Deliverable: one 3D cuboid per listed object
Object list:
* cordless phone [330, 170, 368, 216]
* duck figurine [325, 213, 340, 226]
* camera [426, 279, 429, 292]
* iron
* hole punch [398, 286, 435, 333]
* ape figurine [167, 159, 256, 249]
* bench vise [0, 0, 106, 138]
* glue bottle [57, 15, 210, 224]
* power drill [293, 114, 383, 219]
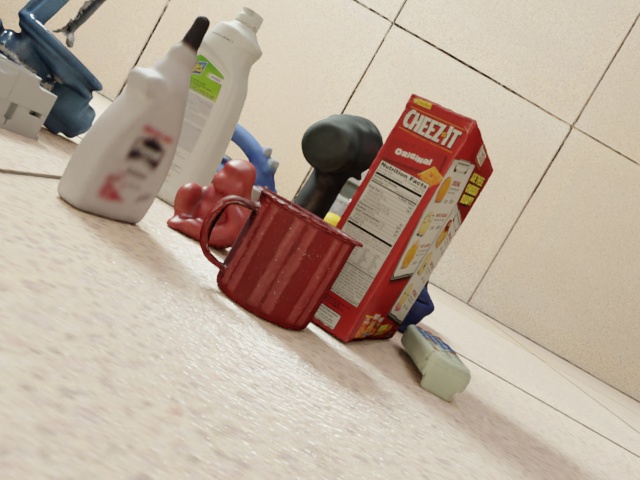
[{"bbox_3d":[0.065,-0.037,1.057,0.147,0.185,0.094,31,4,16],"label":"cordless phone"},{"bbox_3d":[0.008,0.003,0.847,0.104,0.086,0.078,33,5,38],"label":"duck figurine"},{"bbox_3d":[0.112,0.051,0.887,0.143,0.101,0.136,29,4,-8],"label":"camera"},{"bbox_3d":[-0.151,-0.126,0.922,0.258,0.141,0.119,30,4,10],"label":"iron"},{"bbox_3d":[0.094,0.058,0.735,0.109,0.091,0.100,27,4,-34],"label":"hole punch"},{"bbox_3d":[-0.096,-0.040,0.569,0.077,0.092,0.076,32,4,28],"label":"ape figurine"},{"bbox_3d":[-0.322,-0.250,0.662,0.121,0.220,0.208,32,4,30],"label":"bench vise"},{"bbox_3d":[-0.132,-0.098,0.446,0.037,0.173,0.078,31,4,20],"label":"glue bottle"},{"bbox_3d":[0.005,-0.057,0.678,0.075,0.208,0.230,30,4,8],"label":"power drill"}]
